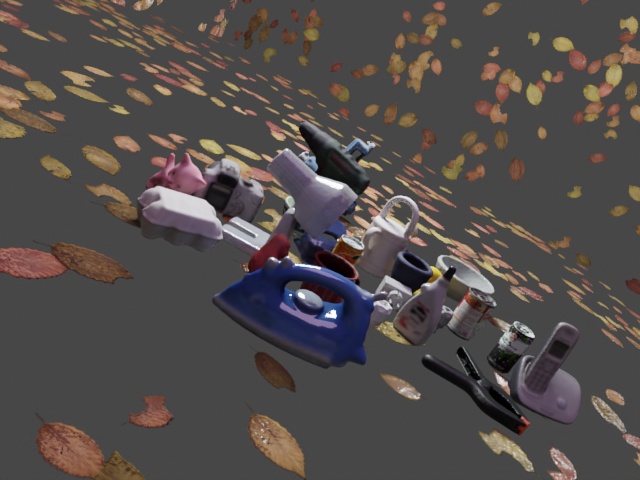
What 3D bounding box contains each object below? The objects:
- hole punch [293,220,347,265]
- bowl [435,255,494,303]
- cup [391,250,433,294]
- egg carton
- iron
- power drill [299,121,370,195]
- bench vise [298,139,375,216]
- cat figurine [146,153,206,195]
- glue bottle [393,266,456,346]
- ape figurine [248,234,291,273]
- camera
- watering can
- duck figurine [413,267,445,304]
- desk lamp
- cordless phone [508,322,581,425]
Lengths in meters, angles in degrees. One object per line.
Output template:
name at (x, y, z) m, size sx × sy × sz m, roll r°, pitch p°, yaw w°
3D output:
hole punch at (0.011, 0.004, 1.246) m, size 0.109 × 0.091 × 0.101 m, roll 19°, pitch 23°, yaw -28°
bowl at (0.361, 0.115, 1.484) m, size 0.168 × 0.074 × 0.167 m, roll 26°, pitch 20°, yaw -10°
cup at (0.193, 0.081, 1.306) m, size 0.092 × 0.095 × 0.117 m, roll 23°, pitch 21°, yaw -18°
egg carton at (-0.249, -0.037, 1.019) m, size 0.151 × 0.069 × 0.107 m, roll 16°, pitch 24°, yaw -34°
iron at (-0.025, 0.095, 0.905) m, size 0.259 × 0.141 × 0.118 m, roll 25°, pitch 20°, yaw -13°
power drill at (0.002, -0.157, 1.449) m, size 0.229 × 0.208 × 0.076 m, roll 33°, pitch 20°, yaw 10°
bench vise at (0.044, -0.199, 1.591) m, size 0.208 × 0.219 × 0.121 m, roll 25°, pitch 20°, yaw -12°
cat figurine at (-0.275, -0.121, 1.114) m, size 0.067 × 0.117 × 0.127 m, roll 10°, pitch 28°, yaw -43°
glue bottle at (0.215, 0.121, 1.125) m, size 0.078 × 0.173 × 0.037 m, roll 39°, pitch 22°, yaw 25°
ape figurine at (-0.084, 0.032, 1.047) m, size 0.076 × 0.092 × 0.077 m, roll 22°, pitch 21°, yaw -20°
camera at (-0.198, -0.124, 1.253) m, size 0.143 × 0.100 × 0.136 m, roll 21°, pitch 21°, yaw -22°
watering can at (0.167, -0.016, 1.359) m, size 0.100 × 0.194 × 0.173 m, roll 34°, pitch 20°, yaw 12°
duck figurine at (0.255, 0.106, 1.344) m, size 0.104 × 0.086 × 0.078 m, roll 36°, pitch 21°, yaw 17°
desk lamp at (-0.060, -0.055, 1.111) m, size 0.203 × 0.213 × 0.118 m, roll 30°, pitch 20°, yaw 0°
cordless phone at (0.473, 0.260, 1.129) m, size 0.148 × 0.185 × 0.094 m, roll 26°, pitch 20°, yaw -11°
